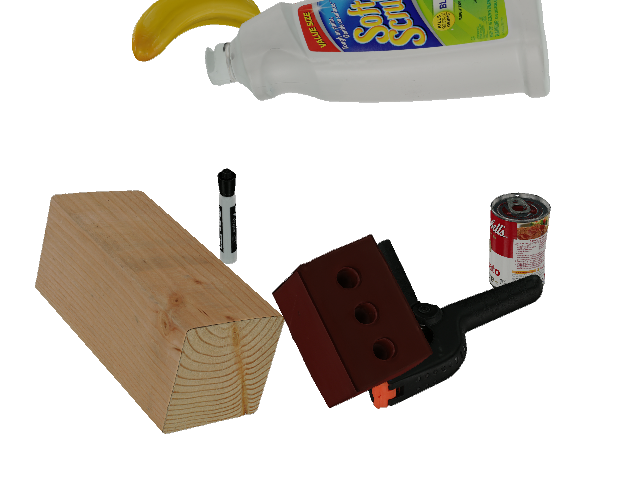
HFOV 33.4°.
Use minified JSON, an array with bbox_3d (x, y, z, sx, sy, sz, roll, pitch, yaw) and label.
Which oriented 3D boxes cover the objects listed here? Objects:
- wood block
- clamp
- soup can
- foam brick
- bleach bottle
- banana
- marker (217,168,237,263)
[{"bbox_3d":[-0.132,0.047,0.834,0.090,0.091,0.206,-5,32,-42],"label":"wood block"},{"bbox_3d":[0.084,0.070,0.950,0.165,0.036,0.209,17,39,27],"label":"clamp"},{"bbox_3d":[0.232,0.004,1.247,0.068,0.102,0.068,-3,30,1],"label":"soup can"},{"bbox_3d":[0.017,0.047,0.605,0.052,0.078,0.051,-24,-9,-26],"label":"foam brick"},{"bbox_3d":[0.038,-0.141,0.791,0.251,0.102,0.068,-7,-30,12],"label":"bleach bottle"},{"bbox_3d":[-0.118,-0.212,1.022,0.070,0.037,0.197,45,39,19],"label":"banana"},{"bbox_3d":[-0.098,-0.025,1.125,0.020,0.121,0.020,2,42,-2],"label":"marker"}]
